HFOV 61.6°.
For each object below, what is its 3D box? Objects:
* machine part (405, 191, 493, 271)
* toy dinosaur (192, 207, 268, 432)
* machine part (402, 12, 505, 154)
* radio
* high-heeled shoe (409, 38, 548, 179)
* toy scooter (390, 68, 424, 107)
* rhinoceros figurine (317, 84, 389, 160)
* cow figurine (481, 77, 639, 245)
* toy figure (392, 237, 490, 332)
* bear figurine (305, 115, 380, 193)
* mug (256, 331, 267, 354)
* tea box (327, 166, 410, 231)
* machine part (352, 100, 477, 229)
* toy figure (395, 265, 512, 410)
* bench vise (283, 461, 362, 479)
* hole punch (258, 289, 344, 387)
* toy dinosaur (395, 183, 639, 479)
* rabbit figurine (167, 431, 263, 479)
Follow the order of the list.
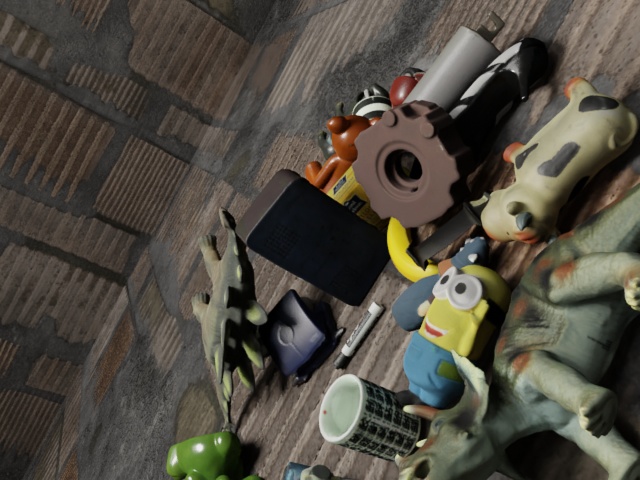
[{"bbox_3d":[0.175,-0.016,0.698,0.139,0.039,0.084,-39,5,11],"label":"machine part"},{"bbox_3d":[-0.159,0.157,0.934,0.199,0.105,0.470,-119,28,-51],"label":"toy dinosaur"},{"bbox_3d":[0.189,-0.227,0.809,0.243,0.079,0.079,-52,27,15],"label":"machine part"},{"bbox_3d":[-0.002,-0.003,0.836,0.131,0.229,0.073,-56,30,5],"label":"radio"},{"bbox_3d":[0.221,-0.189,0.787,0.249,0.086,0.145,-35,29,41],"label":"high-heeled shoe"},{"bbox_3d":[0.171,-0.228,0.917,0.184,0.075,0.135,20,83,60],"label":"toy scooter"},{"bbox_3d":[0.069,-0.241,1.117,0.190,0.073,0.112,-50,27,24],"label":"rhinoceros figurine"},{"bbox_3d":[0.260,-0.071,0.593,0.195,0.085,0.127,-49,22,23],"label":"cow figurine"},{"bbox_3d":[0.158,0.056,0.681,0.154,0.057,0.064,-43,37,24],"label":"toy figure"},{"bbox_3d":[0.045,-0.154,0.961,0.132,0.120,0.195,-108,17,-46],"label":"bear figurine"},{"bbox_3d":[-0.143,0.193,1.087,0.107,0.080,0.109,-7,53,47],"label":"mug"},{"bbox_3d":[0.072,-0.064,0.910,0.169,0.098,0.068,-48,28,31],"label":"tea box"},{"bbox_3d":[0.127,-0.102,0.756,0.056,0.179,0.179,-32,0,-43],"label":"machine part"},{"bbox_3d":[0.151,0.113,0.613,0.082,0.089,0.180,25,98,36],"label":"toy figure"},{"bbox_3d":[-0.026,0.382,0.605,0.223,0.129,0.241,-61,7,20],"label":"bench vise"},{"bbox_3d":[-0.037,0.159,0.908,0.142,0.092,0.116,-49,32,18],"label":"hole punch"},{"bbox_3d":[0.224,0.073,0.487,0.404,0.131,0.192,-58,26,-6],"label":"toy dinosaur"},{"bbox_3d":[-0.165,0.416,0.899,0.159,0.121,0.170,-31,57,37],"label":"rabbit figurine"}]
